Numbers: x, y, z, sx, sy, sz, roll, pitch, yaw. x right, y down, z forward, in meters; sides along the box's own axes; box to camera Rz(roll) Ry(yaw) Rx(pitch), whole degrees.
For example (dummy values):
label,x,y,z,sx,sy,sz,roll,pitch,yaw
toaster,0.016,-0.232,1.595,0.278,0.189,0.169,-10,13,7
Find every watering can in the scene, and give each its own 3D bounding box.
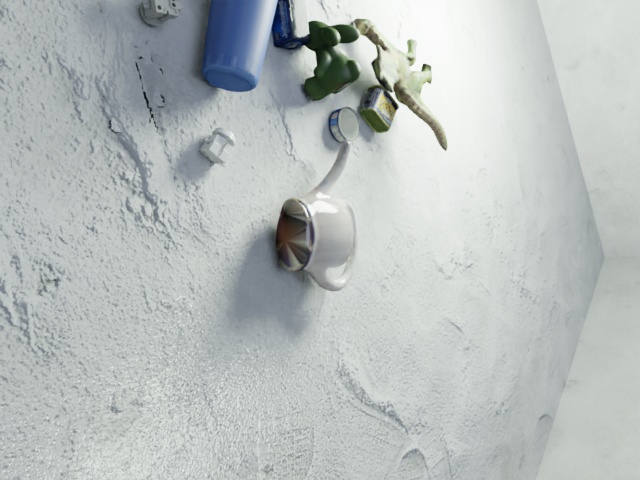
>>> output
label,x,y,z,sx,sy,sz,roll,pitch,yaw
watering can,0.003,-0.057,1.139,0.103,0.348,0.225,-5,-3,43

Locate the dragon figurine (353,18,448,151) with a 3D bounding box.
label,x,y,z,sx,sy,sz,roll,pitch,yaw
dragon figurine,0.206,-0.413,1.352,0.120,0.413,0.245,-33,-11,37
